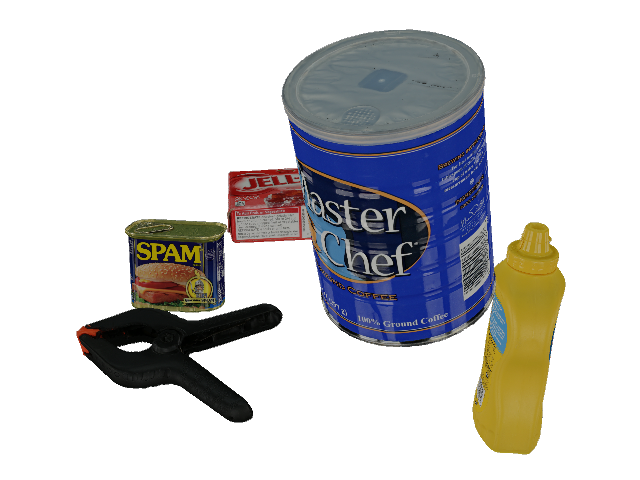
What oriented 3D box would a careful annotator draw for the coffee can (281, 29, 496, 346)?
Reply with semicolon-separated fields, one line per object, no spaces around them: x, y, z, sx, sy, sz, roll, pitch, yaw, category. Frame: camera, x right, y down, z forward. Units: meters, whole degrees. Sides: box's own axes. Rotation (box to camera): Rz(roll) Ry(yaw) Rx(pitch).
0.041;-0.028;0.578;0.103;0.140;0.103;-7;38;5;coffee can

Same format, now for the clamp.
-0.116;0.087;0.901;0.171;0.039;0.120;14;40;15;clamp

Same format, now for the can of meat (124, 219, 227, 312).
-0.149;0.026;1.107;0.102;0.084;0.057;3;17;9;can of meat

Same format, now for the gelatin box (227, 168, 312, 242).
-0.023;-0.028;0.771;0.089;0.030;0.073;-3;25;-3;gelatin box

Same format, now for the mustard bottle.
0.166;0.075;0.886;0.058;0.192;0.096;4;26;2;mustard bottle
